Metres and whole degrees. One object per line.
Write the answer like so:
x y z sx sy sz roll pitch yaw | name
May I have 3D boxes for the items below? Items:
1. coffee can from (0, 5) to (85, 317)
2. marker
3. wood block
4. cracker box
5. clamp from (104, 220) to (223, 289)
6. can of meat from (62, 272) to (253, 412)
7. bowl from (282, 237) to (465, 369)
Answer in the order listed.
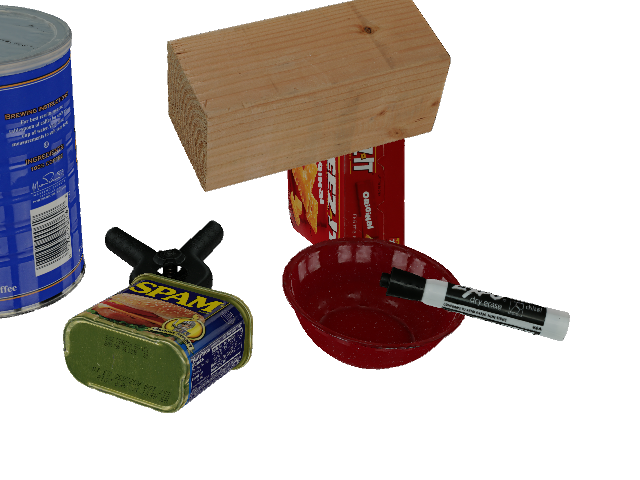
-0.181 -0.044 0.570 0.103 0.140 0.103 2 28 -1 | coffee can
0.097 0.040 0.678 0.121 0.020 0.020 14 1 3 | marker
-0.012 -0.123 0.864 0.205 0.091 0.090 -16 -32 -18 | wood block
0.021 -0.073 1.102 0.072 0.164 0.214 -5 13 -14 | cracker box
-0.139 0.024 1.048 0.120 0.039 0.172 -14 33 -15 | clamp
-0.110 0.068 0.722 0.102 0.057 0.083 13 22 23 | can of meat
0.044 0.063 0.935 0.162 0.055 0.162 6 32 -4 | bowl
